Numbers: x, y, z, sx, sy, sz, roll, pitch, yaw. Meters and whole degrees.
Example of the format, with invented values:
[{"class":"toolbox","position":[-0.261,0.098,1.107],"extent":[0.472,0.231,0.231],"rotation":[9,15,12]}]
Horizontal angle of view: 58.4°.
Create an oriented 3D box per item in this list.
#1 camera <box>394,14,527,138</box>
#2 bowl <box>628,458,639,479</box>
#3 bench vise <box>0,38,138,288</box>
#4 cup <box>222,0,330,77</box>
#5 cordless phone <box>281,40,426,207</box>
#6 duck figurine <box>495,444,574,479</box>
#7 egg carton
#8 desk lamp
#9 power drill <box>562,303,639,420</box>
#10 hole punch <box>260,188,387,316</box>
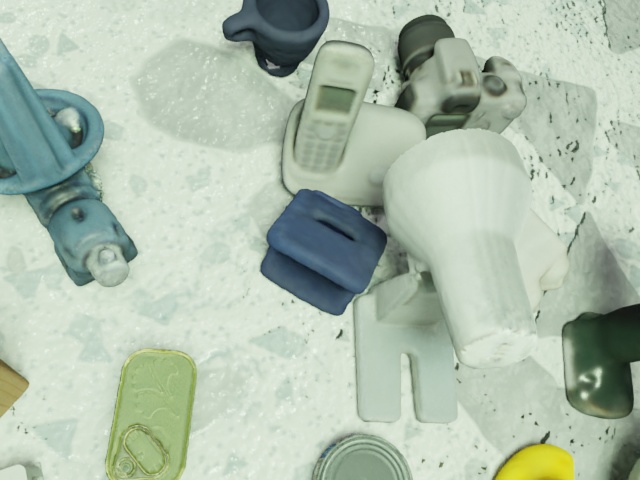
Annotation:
[{"class":"camera","position":[0.151,-0.194,0.658],"extent":[0.143,0.100,0.137],"rotation":[-5,69,-14]},{"class":"bowl","position":[0.346,0.261,0.528],"extent":[0.167,0.074,0.167],"rotation":[5,67,-11]},{"class":"bench vise","position":[-0.211,-0.069,0.461],"extent":[0.207,0.219,0.122],"rotation":[37,65,4]},{"class":"cup","position":[-0.053,-0.222,0.627],"extent":[0.118,0.095,0.091],"rotation":[-25,75,-20]},{"class":"cordless phone","position":[0.043,-0.110,0.553],"extent":[0.148,0.185,0.094],"rotation":[3,67,-11]},{"class":"duck figurine","position":[0.203,0.230,0.503],"extent":[0.077,0.086,0.105],"rotation":[34,65,3]},{"class":"egg carton","position":[0.183,0.007,0.599],"extent":[0.107,0.069,0.150],"rotation":[-38,80,-23]},{"class":"desk lamp","position":[0.106,0.042,0.488],"extent":[0.118,0.213,0.203],"rotation":[3,67,-11]},{"class":"power drill","position":[0.310,0.102,0.512],"extent":[0.076,0.208,0.229],"rotation":[9,66,-8]},{"class":"hole punch","position":[0.005,0.002,0.550],"extent":[0.108,0.091,0.101],"rotation":[29,65,1]}]
